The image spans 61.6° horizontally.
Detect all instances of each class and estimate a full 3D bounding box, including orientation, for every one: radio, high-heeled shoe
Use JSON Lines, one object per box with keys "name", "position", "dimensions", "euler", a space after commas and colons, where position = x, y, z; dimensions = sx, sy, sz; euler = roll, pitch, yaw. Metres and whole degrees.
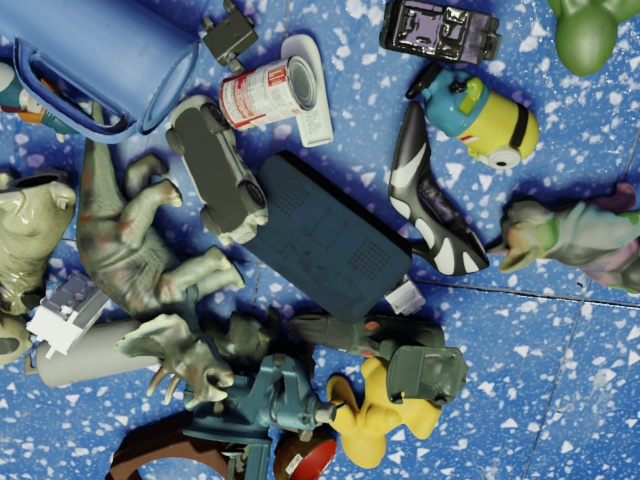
{"name": "radio", "position": [-0.001, -0.002, 0.717], "dimensions": [0.229, 0.073, 0.131], "euler": [37, 105, 0]}
{"name": "high-heeled shoe", "position": [0.167, -0.057, 0.711], "dimensions": [0.145, 0.086, 0.248], "euler": [9, 127, 13]}

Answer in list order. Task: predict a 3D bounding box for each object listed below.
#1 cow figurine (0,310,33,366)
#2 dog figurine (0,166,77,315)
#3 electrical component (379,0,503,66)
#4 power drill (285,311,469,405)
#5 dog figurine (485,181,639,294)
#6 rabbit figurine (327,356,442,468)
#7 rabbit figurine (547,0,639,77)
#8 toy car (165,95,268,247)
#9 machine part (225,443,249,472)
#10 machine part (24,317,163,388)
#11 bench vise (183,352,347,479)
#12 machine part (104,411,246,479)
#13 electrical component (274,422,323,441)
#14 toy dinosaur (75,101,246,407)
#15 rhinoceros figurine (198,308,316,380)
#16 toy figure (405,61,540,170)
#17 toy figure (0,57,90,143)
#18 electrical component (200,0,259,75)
{"name": "cow figurine", "position": [-0.505, 0.172, 0.774], "dimensions": [0.195, 0.085, 0.127], "euler": [-28, 102, 7]}
{"name": "dog figurine", "position": [-0.371, 0.011, 0.699], "dimensions": [0.173, 0.121, 0.190], "euler": [7, 118, 30]}
{"name": "electrical component", "position": [0.143, -0.243, 0.638], "dimensions": [0.134, 0.115, 0.058], "euler": [10, 111, -4]}
{"name": "power drill", "position": [0.083, 0.149, 0.727], "dimensions": [0.232, 0.207, 0.086], "euler": [7, 90, -17]}
{"name": "dog figurine", "position": [0.350, 0.012, 0.746], "dimensions": [0.219, 0.108, 0.191], "euler": [-19, 112, 9]}
{"name": "rabbit figurine", "position": [0.083, 0.269, 0.814], "dimensions": [0.162, 0.122, 0.173], "euler": [25, 108, -6]}
{"name": "rabbit figurine", "position": [0.342, -0.282, 0.630], "dimensions": [0.159, 0.121, 0.170], "euler": [36, 102, -7]}
{"name": "toy car", "position": [-0.128, -0.088, 0.669], "dimensions": [0.073, 0.056, 0.202], "euler": [-30, 77, 16]}
{"name": "machine part", "position": [-0.120, 0.279, 0.838], "dimensions": [0.039, 0.084, 0.138], "euler": [-3, 103, 29]}
{"name": "machine part", "position": [-0.312, 0.159, 0.778], "dimensions": [0.243, 0.079, 0.079], "euler": [-13, 110, 1]}
{"name": "bench vise", "position": [-0.088, 0.270, 0.707], "dimensions": [0.224, 0.128, 0.240], "euler": [5, 73, 10]}
{"name": "machine part", "position": [-0.220, 0.387, 0.860], "dimensions": [0.201, 0.087, 0.201], "euler": [-22, 111, 5]}
{"name": "electrical component", "position": [-0.037, 0.255, 0.818], "dimensions": [0.078, 0.102, 0.045], "euler": [29, 102, -22]}
{"name": "toy dinosaur", "position": [-0.233, 0.022, 0.688], "dimensions": [0.192, 0.131, 0.404], "euler": [-36, 91, -9]}
{"name": "rhinoceros figurine", "position": [-0.094, 0.162, 0.798], "dimensions": [0.190, 0.073, 0.112], "euler": [29, 117, -14]}
{"name": "toy figure", "position": [0.201, -0.161, 0.688], "dimensions": [0.180, 0.082, 0.089], "euler": [36, 107, -11]}
{"name": "toy figure", "position": [-0.352, -0.172, 0.649], "dimensions": [0.155, 0.058, 0.064], "euler": [28, 111, 11]}
{"name": "electrical component", "position": [-0.106, -0.245, 0.651], "dimensions": [0.063, 0.021, 0.094], "euler": [-35, 70, 9]}
